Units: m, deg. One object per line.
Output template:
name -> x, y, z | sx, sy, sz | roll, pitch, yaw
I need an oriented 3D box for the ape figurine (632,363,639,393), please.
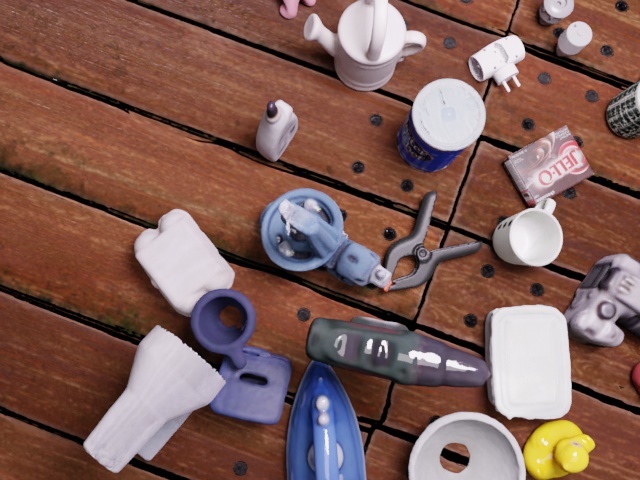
ape figurine -> 0.520, 0.212, 0.854 | 0.076, 0.092, 0.078 | 34, 84, 2

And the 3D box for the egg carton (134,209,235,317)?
egg carton -> -0.205, 0.035, 0.860 | 0.107, 0.069, 0.150 | -39, 87, -5

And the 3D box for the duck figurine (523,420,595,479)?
duck figurine -> 0.355, 0.317, 0.842 | 0.104, 0.086, 0.077 | -35, 86, -5

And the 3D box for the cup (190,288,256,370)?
cup -> -0.131, 0.129, 0.841 | 0.091, 0.095, 0.118 | -23, 85, -4

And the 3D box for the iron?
iron -> 0.006, 0.297, 0.805 | 0.118, 0.141, 0.258 | -5, 85, -2

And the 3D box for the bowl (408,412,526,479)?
bowl -> 0.208, 0.332, 0.842 | 0.167, 0.074, 0.167 | 0, 84, -2

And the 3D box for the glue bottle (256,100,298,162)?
glue bottle -> -0.065, -0.169, 0.833 | 0.037, 0.173, 0.078 | 34, 84, 2

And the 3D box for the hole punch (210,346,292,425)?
hole punch -> -0.100, 0.209, 0.836 | 0.108, 0.091, 0.101 | 13, 84, 0

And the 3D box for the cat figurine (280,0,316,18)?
cat figurine -> -0.063, -0.427, 0.886 | 0.067, 0.117, 0.128 | -40, 87, -5

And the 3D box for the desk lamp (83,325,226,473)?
desk lamp -> -0.220, 0.217, 0.770 | 0.118, 0.213, 0.203 | 39, 85, 3

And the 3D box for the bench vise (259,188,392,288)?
bench vise -> 0.010, -0.009, 0.796 | 0.207, 0.219, 0.121 | 13, 84, 0

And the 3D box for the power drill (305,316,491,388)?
power drill -> 0.095, 0.152, 0.789 | 0.229, 0.208, 0.076 | 10, 84, -1

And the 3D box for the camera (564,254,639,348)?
camera -> 0.462, 0.110, 0.858 | 0.137, 0.101, 0.143 | 35, 84, 2

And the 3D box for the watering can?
watering can -> 0.067, -0.298, 0.839 | 0.173, 0.194, 0.101 | -19, 85, -3
